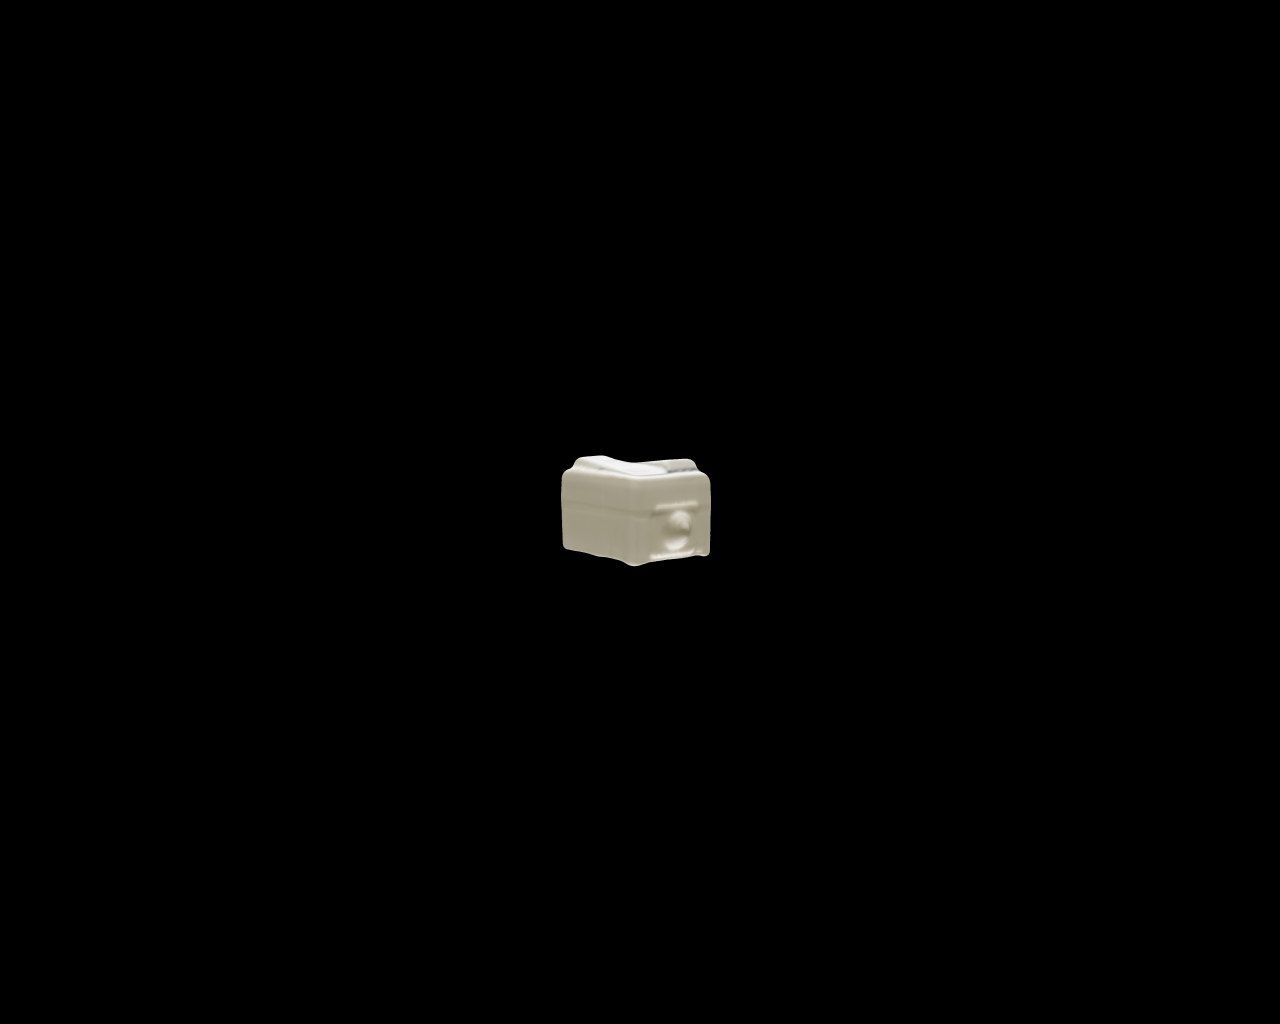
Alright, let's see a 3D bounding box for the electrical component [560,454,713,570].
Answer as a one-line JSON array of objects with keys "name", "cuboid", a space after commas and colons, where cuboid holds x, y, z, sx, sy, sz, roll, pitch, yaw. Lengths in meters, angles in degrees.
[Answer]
[{"name": "electrical component", "cuboid": [0.001, -0.003, 0.650, 0.062, 0.061, 0.096, -5, 9, -35]}]
